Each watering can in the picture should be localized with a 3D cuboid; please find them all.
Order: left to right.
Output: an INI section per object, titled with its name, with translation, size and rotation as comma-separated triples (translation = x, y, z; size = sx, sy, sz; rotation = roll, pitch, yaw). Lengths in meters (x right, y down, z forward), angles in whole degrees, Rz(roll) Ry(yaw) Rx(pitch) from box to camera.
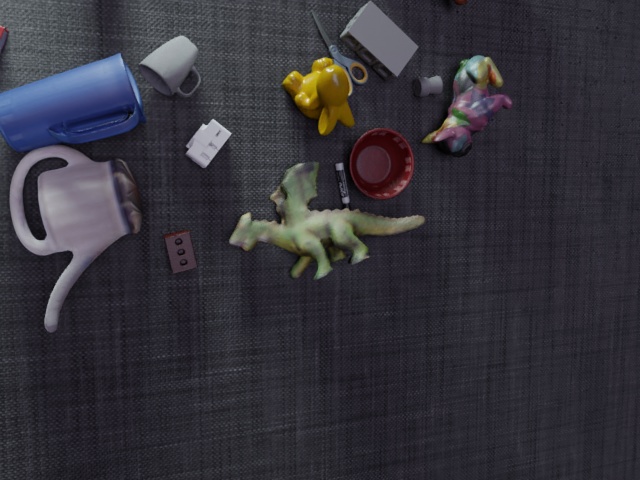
[watering can]
translation = -0.445, -0.023, 0.967
size = 0.225, 0.103, 0.350
rotation = -14, 82, -15

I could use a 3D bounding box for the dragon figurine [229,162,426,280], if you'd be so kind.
[dragon figurine]
translation = 0.003, -0.056, 1.120
size = 0.411, 0.122, 0.242
rotation = -25, 93, -7
